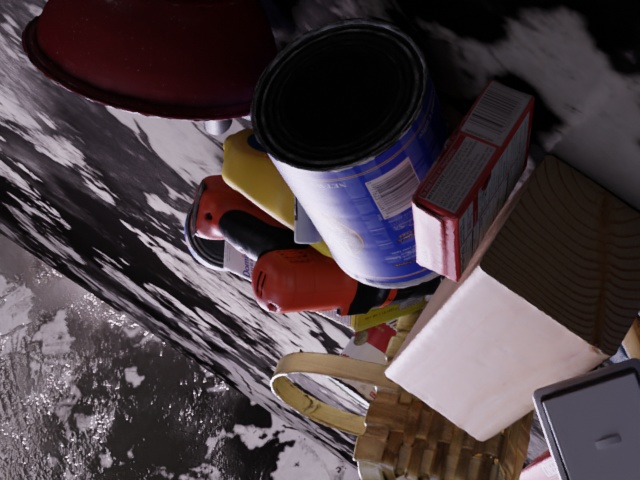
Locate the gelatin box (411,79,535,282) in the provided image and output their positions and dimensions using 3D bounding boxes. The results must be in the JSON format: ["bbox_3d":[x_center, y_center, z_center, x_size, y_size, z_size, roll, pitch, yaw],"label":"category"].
[{"bbox_3d":[0.083,-0.032,0.584,0.030,0.089,0.073,27,160,20],"label":"gelatin box"}]

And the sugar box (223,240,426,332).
[{"bbox_3d":[0.003,0.025,0.964,0.093,0.048,0.176,-14,-151,-43],"label":"sugar box"}]

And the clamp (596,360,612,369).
[{"bbox_3d":[0.228,0.141,0.779,0.171,0.120,0.039,53,-153,21],"label":"clamp"}]

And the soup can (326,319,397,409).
[{"bbox_3d":[0.061,0.118,1.104,0.068,0.102,0.068,34,169,8],"label":"soup can"}]

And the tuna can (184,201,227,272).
[{"bbox_3d":[-0.093,-0.012,1.072,0.086,0.086,0.034,36,167,-5],"label":"tuna can"}]

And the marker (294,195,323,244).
[{"bbox_3d":[-0.009,-0.058,0.703,0.020,0.121,0.020,-1,-173,0],"label":"marker"}]

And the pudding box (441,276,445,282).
[{"bbox_3d":[0.147,0.056,0.840,0.090,0.039,0.113,26,165,27],"label":"pudding box"}]

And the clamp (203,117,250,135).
[{"bbox_3d":[-0.093,-0.132,0.779,0.164,0.036,0.210,41,168,-25],"label":"clamp"}]

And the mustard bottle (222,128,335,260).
[{"bbox_3d":[-0.020,-0.043,0.815,0.096,0.058,0.192,9,-163,-39],"label":"mustard bottle"}]

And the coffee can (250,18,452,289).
[{"bbox_3d":[0.031,-0.047,0.636,0.103,0.102,0.140,26,163,32],"label":"coffee can"}]

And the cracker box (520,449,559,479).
[{"bbox_3d":[0.289,0.262,0.938,0.214,0.072,0.164,54,156,12],"label":"cracker box"}]

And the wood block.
[{"bbox_3d":[0.123,0.047,0.678,0.090,0.090,0.206,35,154,4],"label":"wood block"}]

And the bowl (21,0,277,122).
[{"bbox_3d":[-0.092,-0.132,0.635,0.162,0.161,0.055,29,124,22],"label":"bowl"}]

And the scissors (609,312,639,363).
[{"bbox_3d":[0.223,0.104,0.733,0.096,0.016,0.201,33,149,63],"label":"scissors"}]

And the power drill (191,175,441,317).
[{"bbox_3d":[-0.006,0.001,0.872,0.184,0.057,0.188,-1,-158,-36],"label":"power drill"}]
